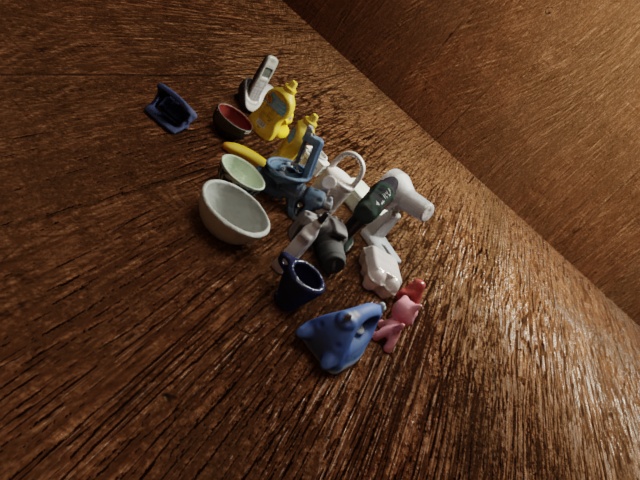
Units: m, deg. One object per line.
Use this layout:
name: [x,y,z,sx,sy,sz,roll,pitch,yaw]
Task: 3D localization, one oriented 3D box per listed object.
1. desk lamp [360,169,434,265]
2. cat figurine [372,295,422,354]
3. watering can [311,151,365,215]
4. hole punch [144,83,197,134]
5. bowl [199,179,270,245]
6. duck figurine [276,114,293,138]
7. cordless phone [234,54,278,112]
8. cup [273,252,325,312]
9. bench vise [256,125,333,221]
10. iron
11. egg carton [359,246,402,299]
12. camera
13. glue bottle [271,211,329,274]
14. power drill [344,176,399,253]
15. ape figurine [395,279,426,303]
desk lamp: [0.219,-0.071,1.660,0.118,0.213,0.203,6,43,-51]
cat figurine: [0.186,0.186,1.333,0.067,0.117,0.128,42,26,0]
watering can: [0.047,-0.158,1.577,0.101,0.193,0.173,35,27,-13]
hole punch: [-0.356,-0.329,1.399,0.109,0.091,0.101,40,26,-4]
bowl: [-0.193,-0.046,1.210,0.168,0.074,0.167,33,27,-19]
duck figurine: [-0.117,-0.379,1.812,0.078,0.086,0.104,36,26,-11]
cordless phone: [-0.166,-0.483,1.790,0.148,0.185,0.094,-2,49,-55]
cup: [-0.060,0.091,1.164,0.117,0.095,0.092,47,26,10]
bench vise: [-0.039,-0.172,1.451,0.208,0.219,0.121,30,28,-23]
iron: [0.071,0.172,1.166,0.118,0.141,0.259,50,27,17]
egg carton: [0.156,0.083,1.504,0.107,0.069,0.150,30,28,-23]
camera: [0.013,0.005,1.388,0.144,0.100,0.136,25,31,-31]
glue bottle: [-0.036,0.000,1.245,0.037,0.173,0.078,43,26,1]
power drill: [0.116,-0.071,1.524,0.075,0.208,0.230,42,26,0]
ape figurine: [0.243,0.139,1.512,0.078,0.092,0.076,19,34,-39]
